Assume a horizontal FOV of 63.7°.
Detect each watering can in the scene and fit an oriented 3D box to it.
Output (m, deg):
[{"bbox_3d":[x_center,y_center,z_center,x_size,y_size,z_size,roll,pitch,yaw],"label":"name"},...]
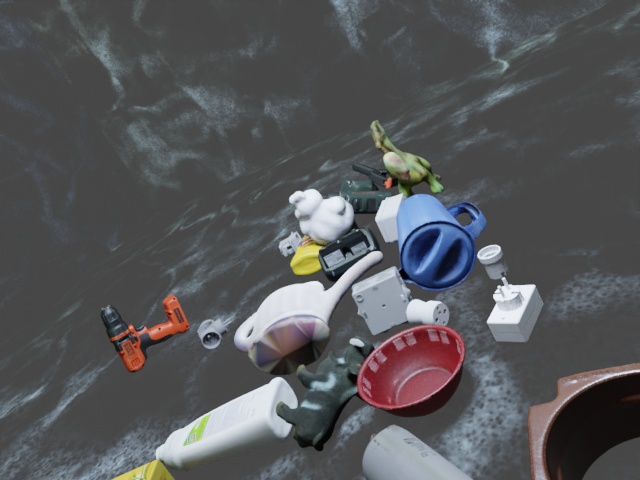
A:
[{"bbox_3d":[-0.020,0.137,1.004,0.347,0.103,0.228,-28,20,6],"label":"watering can"}]

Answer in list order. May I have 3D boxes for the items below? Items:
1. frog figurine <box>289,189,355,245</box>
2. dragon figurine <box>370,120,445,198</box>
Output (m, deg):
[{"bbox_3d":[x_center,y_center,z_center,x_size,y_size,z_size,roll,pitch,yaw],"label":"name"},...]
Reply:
[{"bbox_3d":[0.004,-0.064,1.277,0.136,0.157,0.126,-25,49,27],"label":"frog figurine"},{"bbox_3d":[0.219,-0.226,1.385,0.121,0.240,0.418,-30,20,17],"label":"dragon figurine"}]
